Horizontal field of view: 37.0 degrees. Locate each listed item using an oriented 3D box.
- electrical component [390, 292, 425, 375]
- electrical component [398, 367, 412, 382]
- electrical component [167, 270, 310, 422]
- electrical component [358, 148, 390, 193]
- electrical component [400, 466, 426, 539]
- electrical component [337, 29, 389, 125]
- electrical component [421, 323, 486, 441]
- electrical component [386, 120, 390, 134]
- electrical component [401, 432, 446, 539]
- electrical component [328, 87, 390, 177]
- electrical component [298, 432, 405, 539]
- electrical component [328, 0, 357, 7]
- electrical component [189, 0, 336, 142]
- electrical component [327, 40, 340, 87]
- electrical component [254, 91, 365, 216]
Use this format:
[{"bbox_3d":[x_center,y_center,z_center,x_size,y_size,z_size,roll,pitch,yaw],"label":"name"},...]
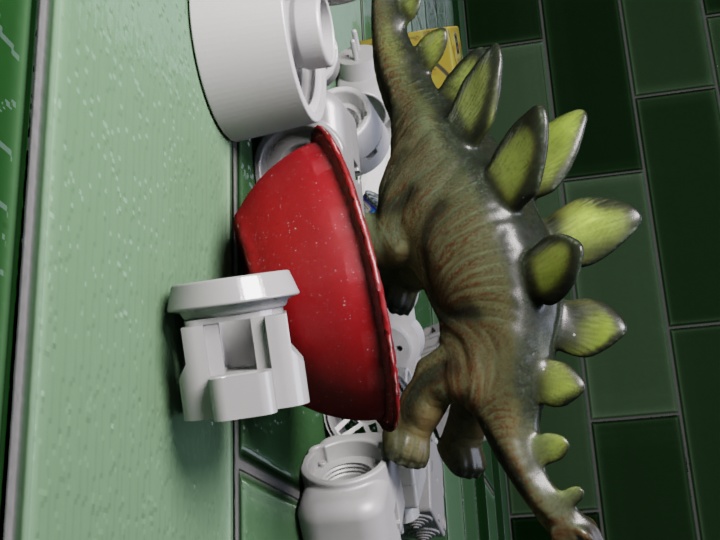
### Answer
[{"bbox_3d":[0.025,0.064,0.905,0.074,0.052,0.138,-30,113,-79],"label":"electrical component"},{"bbox_3d":[0.018,0.100,0.860,0.040,0.046,0.040,-6,90,-80],"label":"electrical component"},{"bbox_3d":[-0.052,0.031,0.467,0.078,0.058,0.057,172,-90,-86],"label":"electrical component"},{"bbox_3d":[0.027,-0.062,0.992,0.061,0.061,0.096,72,23,-49],"label":"electrical component"},{"bbox_3d":[0.027,0.179,0.858,0.065,0.047,0.076,-50,133,-76],"label":"electrical component"},{"bbox_3d":[0.001,-0.170,0.942,0.077,0.043,0.079,-84,164,-52],"label":"electrical component"},{"bbox_3d":[0.088,0.111,1.061,0.150,0.062,0.089,-121,-169,-81],"label":"electrical component"},{"bbox_3d":[0.055,-0.086,1.143,0.186,0.060,0.105,-85,165,-47],"label":"electrical component"},{"bbox_3d":[0.047,0.191,0.972,0.099,0.048,0.099,67,20,-58],"label":"electrical component"},{"bbox_3d":[-0.010,-0.105,0.811,0.047,0.055,0.055,56,29,-62],"label":"electrical component"},{"bbox_3d":[-0.005,0.145,0.680,0.095,0.054,0.059,-71,153,-68],"label":"electrical component"},{"bbox_3d":[-0.030,-0.205,0.648,0.099,0.099,0.064,56,35,-69],"label":"electrical component"},{"bbox_3d":[-0.047,-0.128,0.591,0.108,0.060,0.108,-6,90,-80],"label":"electrical component"},{"bbox_3d":[-0.034,-0.145,0.739,0.065,0.044,0.044,-34,117,-84],"label":"electrical component"},{"bbox_3d":[-0.031,-0.059,0.662,0.059,0.054,0.095,28,56,-78],"label":"electrical component"}]
